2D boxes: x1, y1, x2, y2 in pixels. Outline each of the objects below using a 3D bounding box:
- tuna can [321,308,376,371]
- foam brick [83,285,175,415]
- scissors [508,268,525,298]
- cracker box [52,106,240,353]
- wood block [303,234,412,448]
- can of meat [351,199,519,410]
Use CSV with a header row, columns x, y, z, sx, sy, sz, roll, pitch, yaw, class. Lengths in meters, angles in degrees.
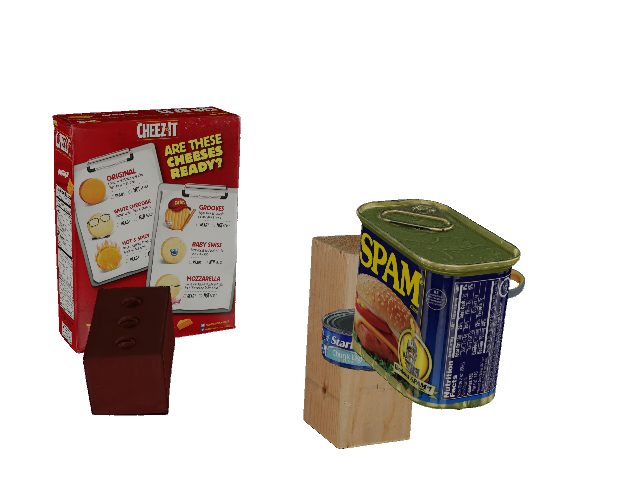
x,y,z,sx,sy,sz,roll,pitch,yaw,class
0.043,0.085,0.926,0.086,0.034,0.086,2,11,-1,tuna can
-0.129,0.075,0.728,0.053,0.051,0.078,-2,34,-3,foam brick
0.163,0.051,1.287,0.201,0.016,0.096,-8,39,-36,scissors
-0.163,-0.014,1.005,0.163,0.214,0.072,-7,18,-30,cracker box
0.043,0.103,1.132,0.090,0.206,0.091,-3,13,-26,wood block
0.058,0.033,0.577,0.057,0.084,0.102,-6,22,-24,can of meat
